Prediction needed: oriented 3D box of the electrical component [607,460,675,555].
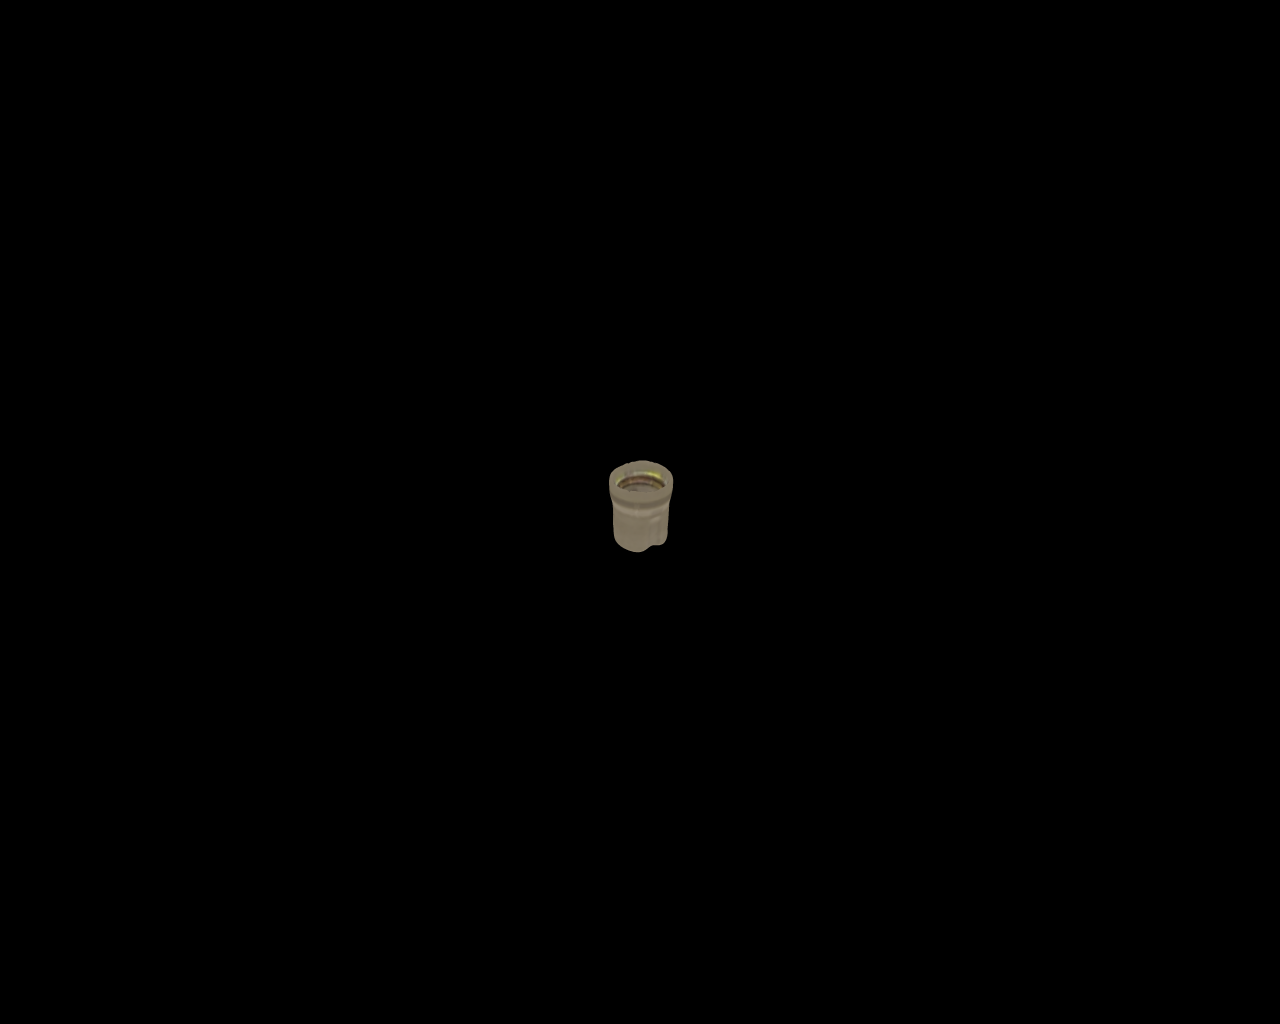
[{"bbox_3d":[0.001,-0.003,0.650,0.040,0.046,0.040,0,31,0],"label":"electrical component"}]
